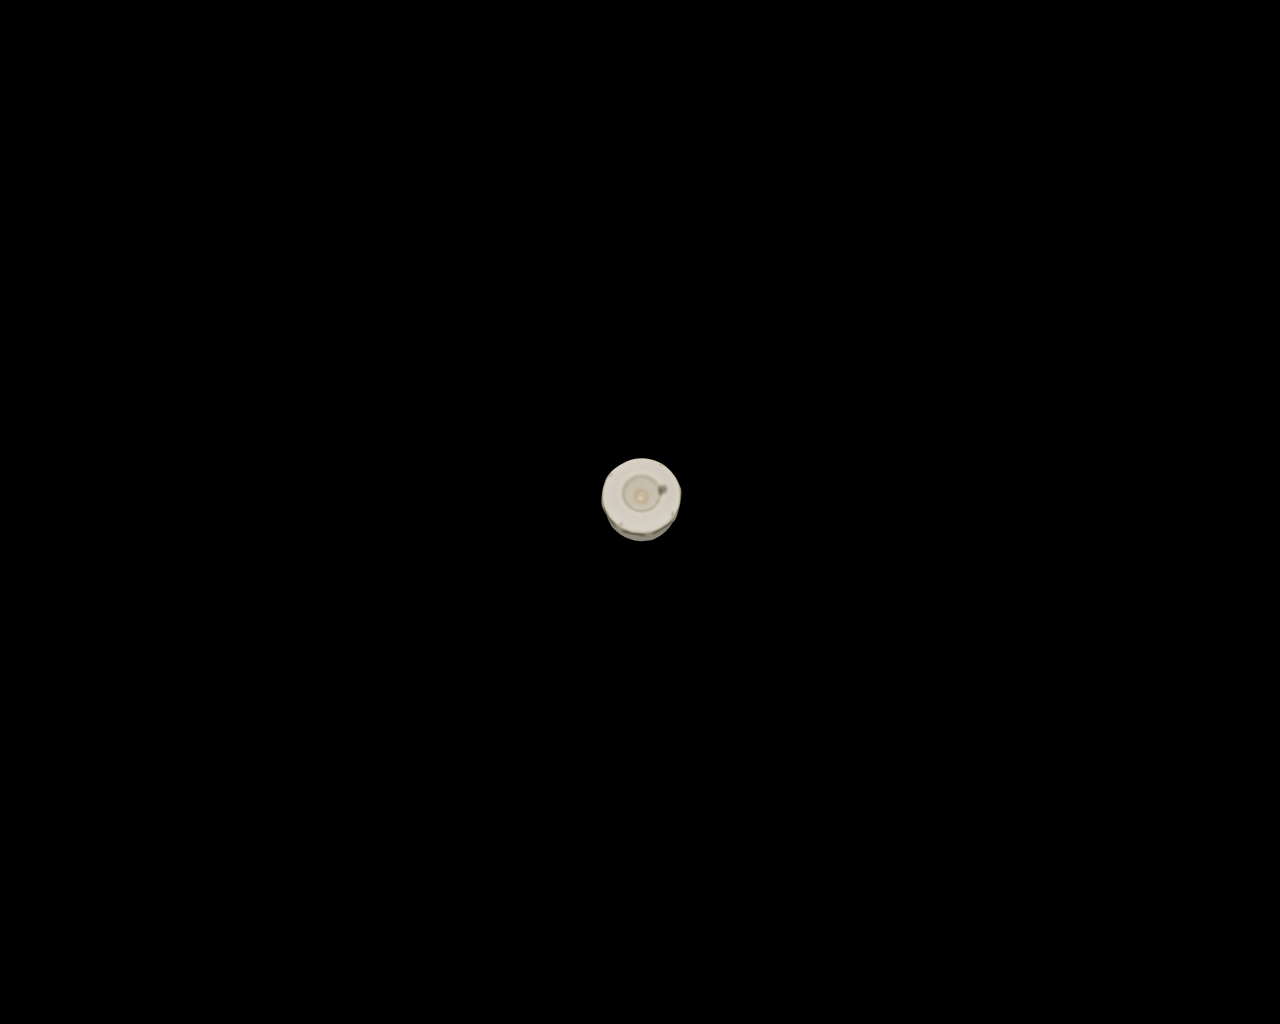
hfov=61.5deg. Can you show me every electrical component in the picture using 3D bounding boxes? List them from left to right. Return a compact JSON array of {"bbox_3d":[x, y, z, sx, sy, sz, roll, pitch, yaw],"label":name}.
[{"bbox_3d":[0.001,-0.003,0.650,0.048,0.048,0.062,0,-16,0],"label":"electrical component"}]
